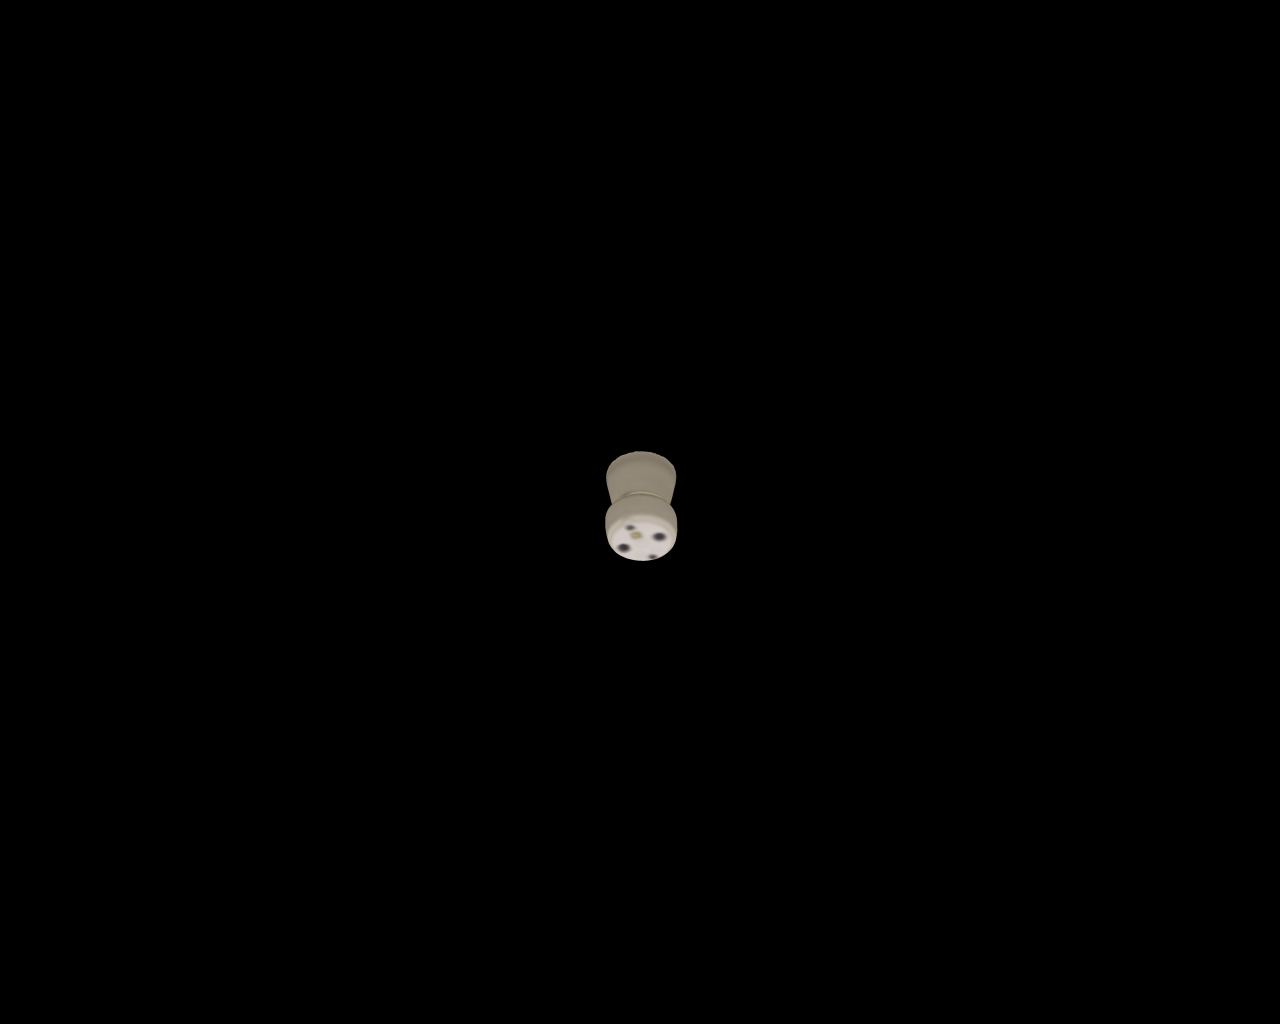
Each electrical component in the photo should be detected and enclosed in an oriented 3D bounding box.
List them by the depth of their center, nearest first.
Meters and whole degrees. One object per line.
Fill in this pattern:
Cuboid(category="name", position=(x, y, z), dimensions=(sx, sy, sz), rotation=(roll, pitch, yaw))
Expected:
Cuboid(category="electrical component", position=(0.001, -0.003, 0.650), dimensions=(0.045, 0.055, 0.044), rotation=(0, -41, 0))
